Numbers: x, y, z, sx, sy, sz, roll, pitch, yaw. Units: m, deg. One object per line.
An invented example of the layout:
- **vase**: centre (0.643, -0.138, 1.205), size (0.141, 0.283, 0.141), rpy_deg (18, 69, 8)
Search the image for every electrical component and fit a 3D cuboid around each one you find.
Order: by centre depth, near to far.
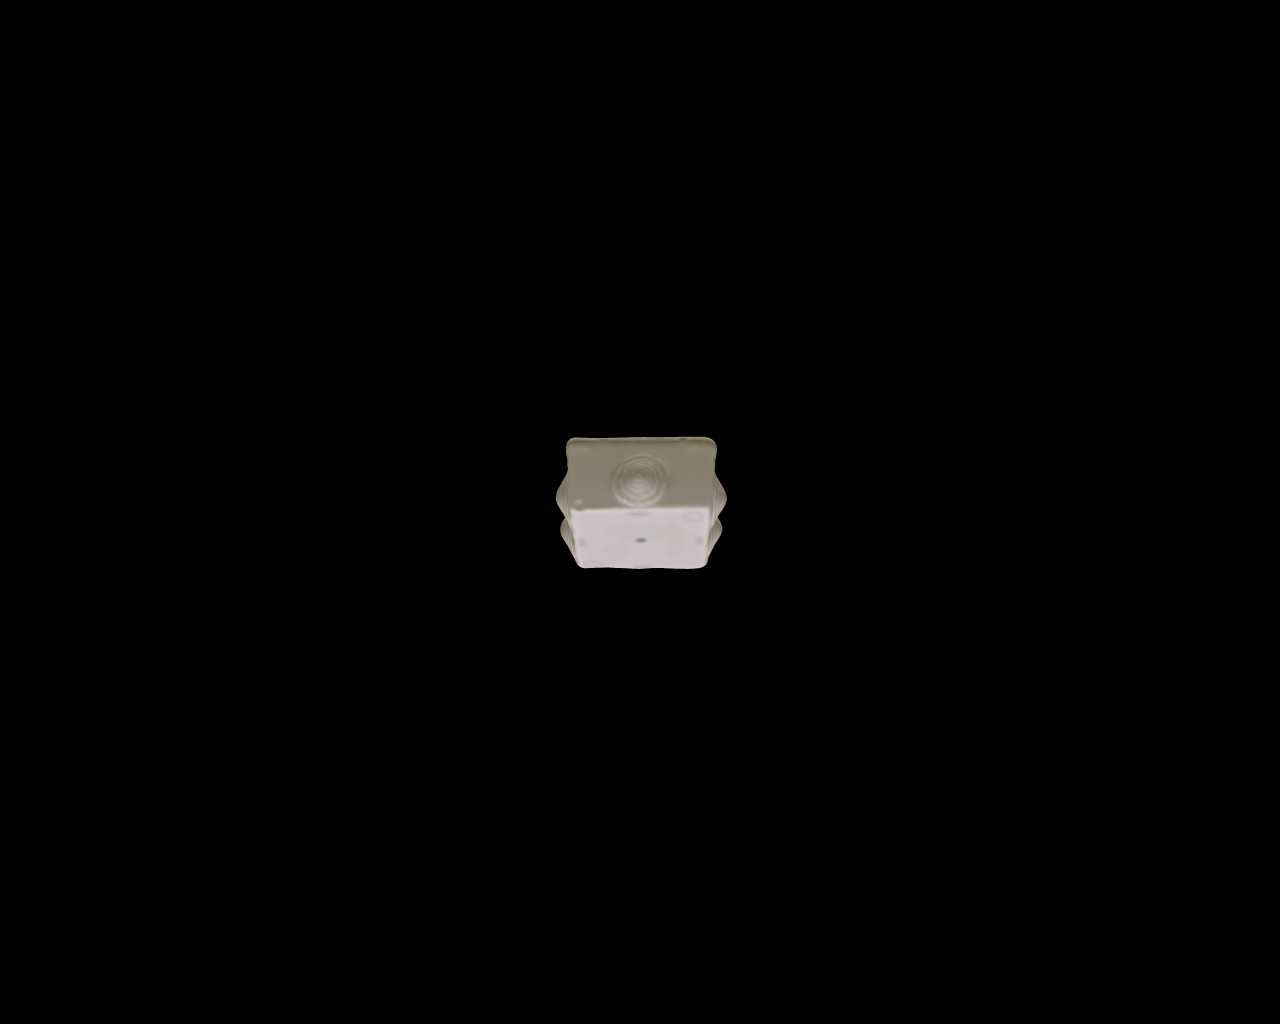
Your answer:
- **electrical component**: centre (0.001, -0.003, 0.650), size (0.100, 0.048, 0.099), rpy_deg (0, -28, 0)
